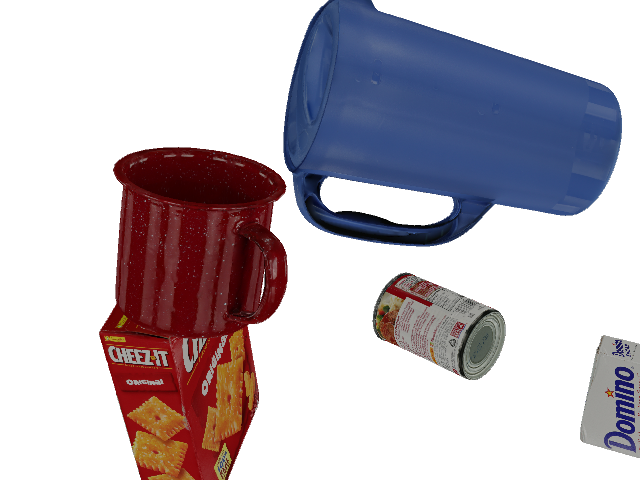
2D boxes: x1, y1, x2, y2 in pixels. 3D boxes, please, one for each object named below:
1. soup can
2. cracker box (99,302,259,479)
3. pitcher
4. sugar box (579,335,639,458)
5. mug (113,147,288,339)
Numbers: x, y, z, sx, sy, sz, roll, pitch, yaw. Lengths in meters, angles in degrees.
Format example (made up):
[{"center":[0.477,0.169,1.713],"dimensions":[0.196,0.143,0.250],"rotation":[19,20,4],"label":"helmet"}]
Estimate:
[{"center":[0.108,0.077,0.968],"dimensions":[0.102,0.068,0.068],"rotation":[23,15,38],"label":"soup can"},{"center":[-0.116,0.114,0.958],"dimensions":[0.072,0.214,0.164],"rotation":[4,36,13],"label":"cracker box"},{"center":[0.097,-0.083,0.815],"dimensions":[0.242,0.145,0.149],"rotation":[12,-45,-14],"label":"pitcher"},{"center":[0.316,0.149,0.907],"dimensions":[0.176,0.093,0.048],"rotation":[12,23,17],"label":"sugar box"},{"center":[-0.061,0.006,0.583],"dimensions":[0.117,0.081,0.093],"rotation":[26,27,36],"label":"mug"}]
